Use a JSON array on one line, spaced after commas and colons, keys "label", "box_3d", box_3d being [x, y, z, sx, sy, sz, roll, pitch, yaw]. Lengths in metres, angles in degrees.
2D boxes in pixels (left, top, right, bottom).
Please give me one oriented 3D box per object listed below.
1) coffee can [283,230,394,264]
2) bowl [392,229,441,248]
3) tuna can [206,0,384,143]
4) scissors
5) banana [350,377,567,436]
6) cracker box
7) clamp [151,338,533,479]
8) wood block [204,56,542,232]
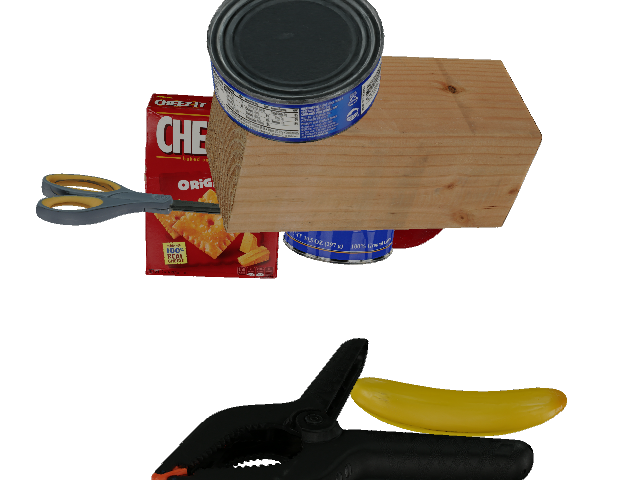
[{"label": "coffee can", "box_3d": [0.023, -0.062, 0.963, 0.103, 0.140, 0.103, 5, 20, -2]}, {"label": "bowl", "box_3d": [0.078, -0.034, 1.182, 0.162, 0.055, 0.162, 4, 25, -2]}, {"label": "tuna can", "box_3d": [-0.012, -0.090, 0.526, 0.086, 0.086, 0.034, 0, -34, 0]}, {"label": "scissors", "box_3d": [-0.149, -0.026, 0.901, 0.202, 0.016, 0.096, 11, 25, 12]}, {"label": "banana", "box_3d": [0.111, 0.134, 0.887, 0.198, 0.037, 0.069, 7, 32, 1]}, {"label": "cracker box", "box_3d": [-0.128, -0.062, 1.291, 0.164, 0.214, 0.072, 3, 22, -3]}, {"label": "clamp", "box_3d": [-0.006, 0.113, 0.620, 0.209, 0.036, 0.165, -9, 24, -28]}, {"label": "wood block", "box_3d": [0.033, -0.068, 0.739, 0.205, 0.091, 0.090, -1, -43, -18]}]
